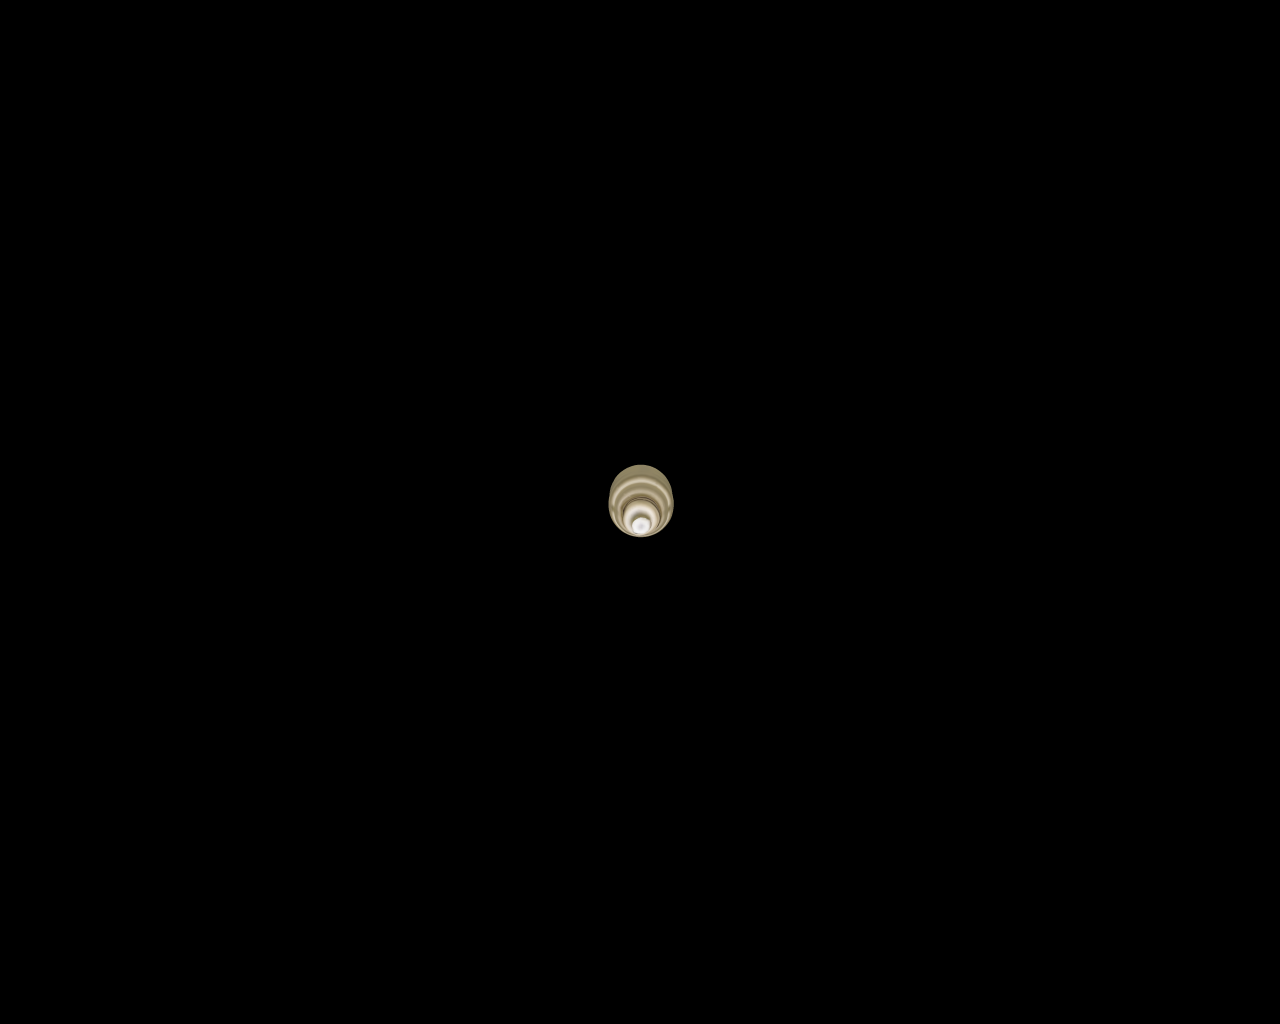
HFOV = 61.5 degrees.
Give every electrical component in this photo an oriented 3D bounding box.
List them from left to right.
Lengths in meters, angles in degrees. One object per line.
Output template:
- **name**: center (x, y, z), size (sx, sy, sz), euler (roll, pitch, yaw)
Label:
- **electrical component**: center (0.001, -0.003, 0.650), size (0.040, 0.040, 0.078), euler (0, 16, 0)
